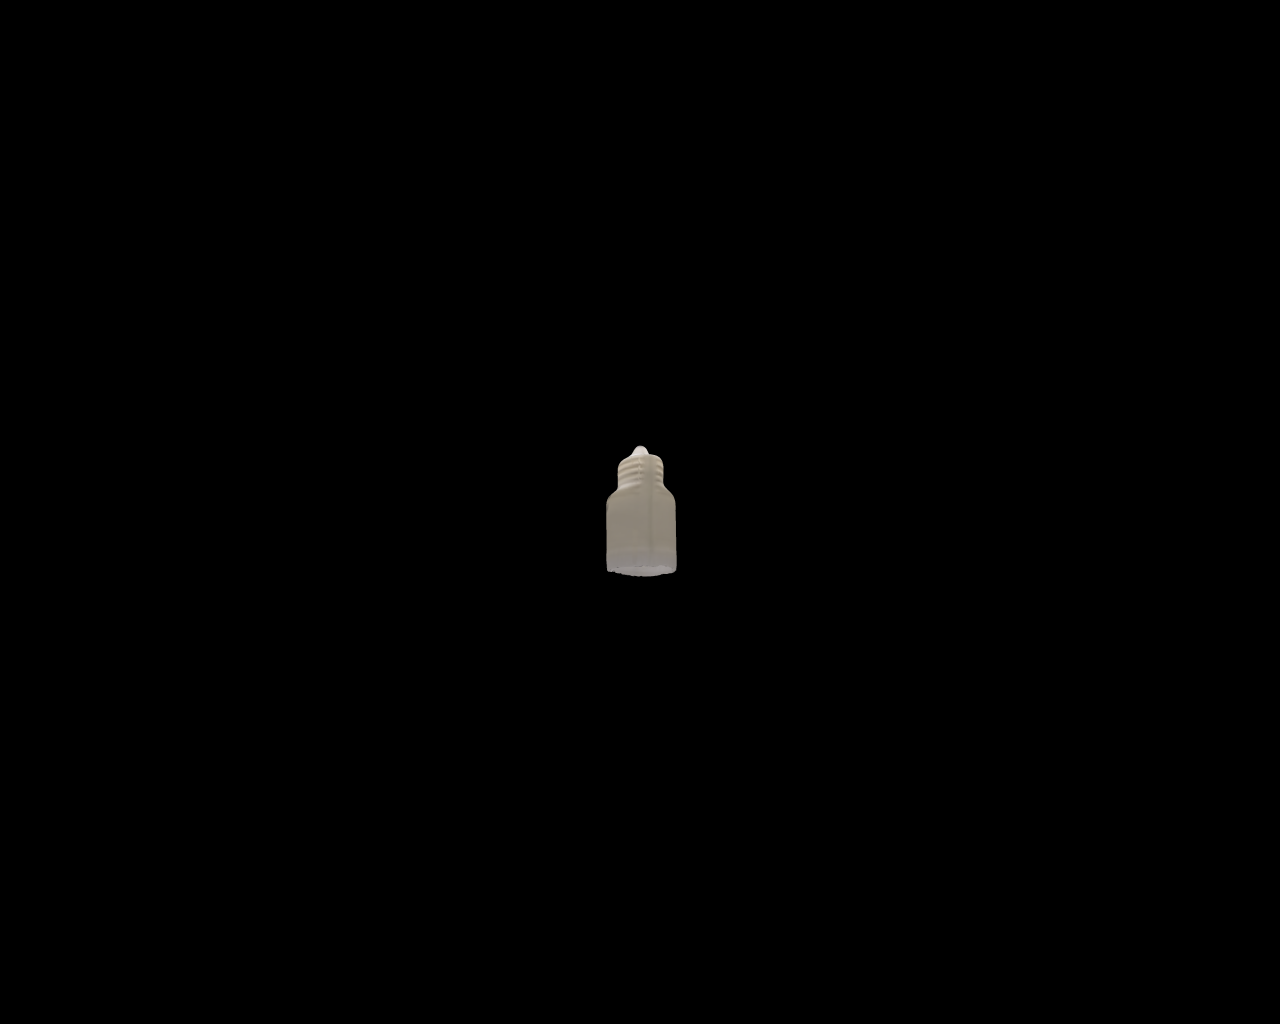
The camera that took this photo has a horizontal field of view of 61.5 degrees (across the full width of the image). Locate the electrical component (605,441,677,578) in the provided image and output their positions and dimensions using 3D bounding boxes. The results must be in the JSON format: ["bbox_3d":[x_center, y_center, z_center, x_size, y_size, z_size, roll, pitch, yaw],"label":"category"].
[{"bbox_3d":[0.001,-0.003,0.650,0.043,0.081,0.043,0,-11,0],"label":"electrical component"}]
